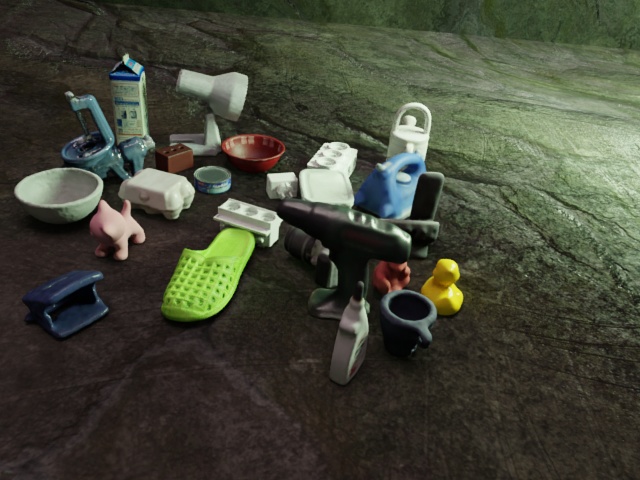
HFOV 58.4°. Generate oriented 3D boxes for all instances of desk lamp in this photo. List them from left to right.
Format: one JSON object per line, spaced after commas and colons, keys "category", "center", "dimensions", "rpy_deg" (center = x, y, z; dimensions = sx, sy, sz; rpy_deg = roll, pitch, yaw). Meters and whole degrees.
{"category": "desk lamp", "center": [-0.289, -0.330, 1.474], "dimensions": [0.203, 0.214, 0.117], "rpy_deg": [-3, 34, -13]}

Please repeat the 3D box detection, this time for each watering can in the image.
{"category": "watering can", "center": [0.226, -0.263, 1.474], "dimensions": [0.101, 0.194, 0.172], "rpy_deg": [-5, 35, -16]}

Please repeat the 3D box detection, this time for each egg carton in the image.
{"category": "egg carton", "center": [-0.355, -0.101, 1.246], "dimensions": [0.150, 0.069, 0.107], "rpy_deg": [14, 34, 12]}

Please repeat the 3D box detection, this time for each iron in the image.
{"category": "iron", "center": [0.190, -0.146, 1.337], "dimensions": [0.118, 0.141, 0.259], "rpy_deg": [28, 39, 30]}

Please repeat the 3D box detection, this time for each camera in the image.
{"category": "camera", "center": [0.010, 0.004, 1.116], "dimensions": [0.136, 0.101, 0.143], "rpy_deg": [24, 37, 25]}

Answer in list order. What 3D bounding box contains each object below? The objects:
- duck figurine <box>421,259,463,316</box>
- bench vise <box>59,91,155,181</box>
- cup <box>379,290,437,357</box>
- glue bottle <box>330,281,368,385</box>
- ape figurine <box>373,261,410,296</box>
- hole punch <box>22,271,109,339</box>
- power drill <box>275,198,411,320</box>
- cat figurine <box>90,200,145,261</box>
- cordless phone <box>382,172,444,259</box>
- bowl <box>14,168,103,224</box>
{"category": "duck figurine", "center": [0.229, 0.079, 1.051], "dimensions": [0.077, 0.086, 0.104], "rpy_deg": [6, 33, 0]}
{"category": "bench vise", "center": [-0.489, -0.234, 1.288], "dimensions": [0.208, 0.220, 0.121], "rpy_deg": [-25, 44, -38]}
{"category": "cup", "center": [0.141, 0.150, 0.920], "dimensions": [0.092, 0.095, 0.117], "rpy_deg": [-7, 35, -19]}
{"category": "glue bottle", "center": [0.049, 0.133, 0.859], "dimensions": [0.037, 0.173, 0.078], "rpy_deg": [18, 35, 18]}
{"category": "ape figurine", "center": [0.135, 0.057, 1.064], "dimensions": [0.078, 0.092, 0.076], "rpy_deg": [-9, 36, -22]}
{"category": "hole punch", "center": [-0.415, 0.089, 0.925], "dimensions": [0.100, 0.091, 0.109], "rpy_deg": [25, 37, 26]}
{"category": "power drill", "center": [0.033, 0.035, 0.975], "dimensions": [0.229, 0.208, 0.075], "rpy_deg": [7, 33, 1]}
{"category": "cat figurine", "center": [-0.388, -0.028, 1.083], "dimensions": [0.067, 0.118, 0.128], "rpy_deg": [11, 33, 7]}
{"category": "cordless phone", "center": [0.174, -0.061, 1.166], "dimensions": [0.147, 0.185, 0.094], "rpy_deg": [1, 33, -8]}
{"category": "bowl", "center": [-0.531, -0.081, 1.180], "dimensions": [0.167, 0.075, 0.167], "rpy_deg": [4, 33, -3]}
